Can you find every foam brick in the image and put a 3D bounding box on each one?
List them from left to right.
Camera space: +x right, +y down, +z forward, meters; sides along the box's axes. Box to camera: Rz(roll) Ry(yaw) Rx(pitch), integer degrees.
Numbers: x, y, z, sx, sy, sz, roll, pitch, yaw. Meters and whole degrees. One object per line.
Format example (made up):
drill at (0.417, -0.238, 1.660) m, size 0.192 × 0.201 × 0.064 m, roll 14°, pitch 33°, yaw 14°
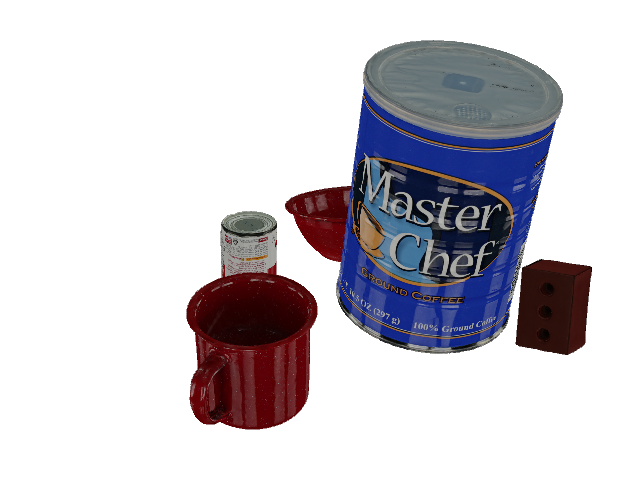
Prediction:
foam brick at (0.218, 0.061, 0.995) m, size 0.053 × 0.078 × 0.051 m, roll 9°, pitch 14°, yaw 31°

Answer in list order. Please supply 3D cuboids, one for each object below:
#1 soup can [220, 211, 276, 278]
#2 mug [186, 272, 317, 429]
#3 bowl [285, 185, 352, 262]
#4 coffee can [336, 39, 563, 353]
soup can at (-0.086, 0.024, 1.278) m, size 0.068 × 0.102 × 0.068 m, roll 1°, pitch 25°, yaw -1°
mug at (-0.054, 0.088, 0.766) m, size 0.093 × 0.081 × 0.117 m, roll 16°, pitch 36°, yaw 23°
bowl at (0.046, -0.014, 1.084) m, size 0.162 × 0.055 × 0.162 m, roll -3°, pitch 14°, yaw 0°
coffee can at (0.066, -0.024, 0.584) m, size 0.102 × 0.140 × 0.103 m, roll 5°, pitch 33°, yaw -3°
